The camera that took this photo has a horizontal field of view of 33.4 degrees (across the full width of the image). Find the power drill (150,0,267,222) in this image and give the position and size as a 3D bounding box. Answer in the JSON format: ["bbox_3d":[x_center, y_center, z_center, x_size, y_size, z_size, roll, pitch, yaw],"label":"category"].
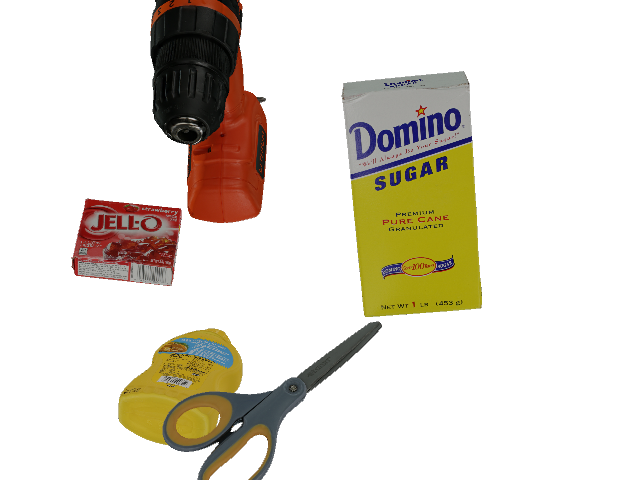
[{"bbox_3d":[-0.069,-0.094,0.685,0.057,0.184,0.188,1,-34,2],"label":"power drill"}]

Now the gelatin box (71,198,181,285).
[{"bbox_3d":[-0.173,0.000,0.958,0.089,0.073,0.030,7,-44,-6],"label":"gelatin box"}]

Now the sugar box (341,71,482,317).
[{"bbox_3d":[0.070,-0.033,0.798,0.093,0.176,0.048,-5,23,5],"label":"sugar box"}]

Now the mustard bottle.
[{"bbox_3d":[-0.134,0.142,1.120,0.096,0.058,0.191,9,23,10],"label":"mustard bottle"}]

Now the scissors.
[{"bbox_3d":[-0.042,0.113,0.820,0.096,0.201,0.016,26,-37,17],"label":"scissors"}]
